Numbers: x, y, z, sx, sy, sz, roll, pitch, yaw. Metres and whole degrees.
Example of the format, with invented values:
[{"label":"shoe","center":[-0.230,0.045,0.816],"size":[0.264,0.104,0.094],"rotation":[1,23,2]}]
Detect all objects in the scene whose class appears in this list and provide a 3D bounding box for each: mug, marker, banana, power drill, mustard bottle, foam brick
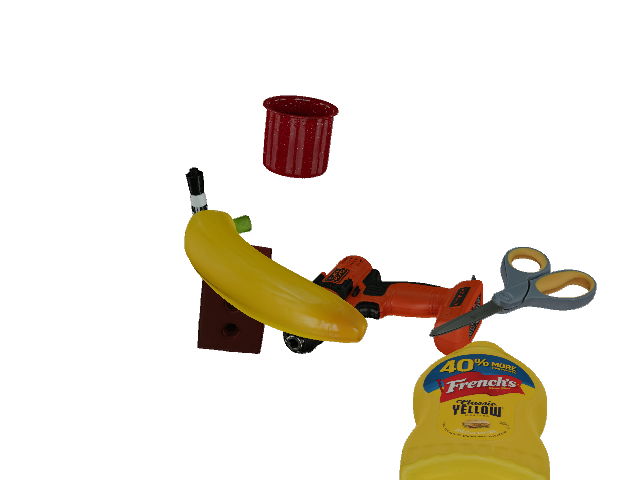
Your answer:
[{"label":"mug","center":[-0.023,-0.131,1.327],"size":[0.093,0.081,0.117],"rotation":[16,25,21]},{"label":"marker","center":[-0.132,-0.024,1.178],"size":[0.020,0.121,0.020],"rotation":[-5,28,2]},{"label":"banana","center":[-0.042,0.016,0.677],"size":[0.069,0.037,0.198],"rotation":[-9,26,-23]},{"label":"power drill","center":[0.070,0.078,1.148],"size":[0.188,0.057,0.184],"rotation":[9,29,22]},{"label":"mustard bottle","center":[0.113,0.124,0.761],"size":[0.096,0.058,0.191],"rotation":[0,22,11]},{"label":"foam brick","center":[-0.069,0.045,0.868],"size":[0.053,0.078,0.051],"rotation":[5,14,0]}]

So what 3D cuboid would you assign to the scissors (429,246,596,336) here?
[{"label":"scissors","center":[0.156,0.042,0.944],"size":[0.201,0.016,0.096],"rotation":[-7,35,-29]}]
